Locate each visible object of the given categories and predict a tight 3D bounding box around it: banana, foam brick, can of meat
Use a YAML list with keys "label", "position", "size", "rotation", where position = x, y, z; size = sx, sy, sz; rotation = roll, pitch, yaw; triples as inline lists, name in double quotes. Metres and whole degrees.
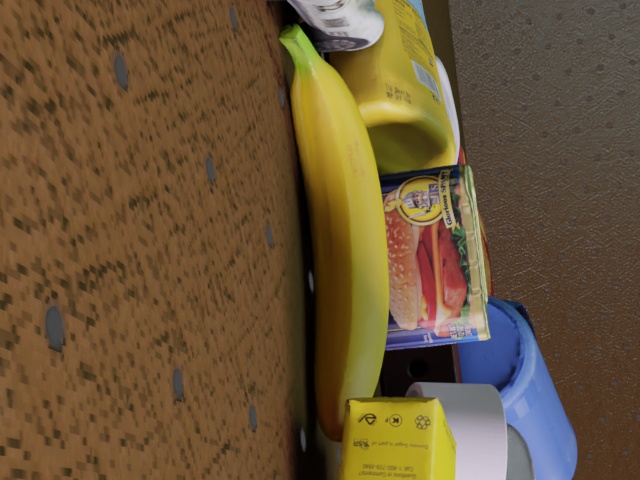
- label: "banana"
  position: [0.006, -0.003, 0.526]
  size: [0.069, 0.037, 0.198]
  rotation: [1, 79, -56]
- label: "foam brick"
  position: [0.074, 0.108, 0.751]
  size: [0.051, 0.053, 0.078]
  rotation: [-26, 107, -79]
- label: "can of meat"
  position: [0.047, 0.011, 0.588]
  size: [0.057, 0.084, 0.102]
  rotation: [16, 67, -78]

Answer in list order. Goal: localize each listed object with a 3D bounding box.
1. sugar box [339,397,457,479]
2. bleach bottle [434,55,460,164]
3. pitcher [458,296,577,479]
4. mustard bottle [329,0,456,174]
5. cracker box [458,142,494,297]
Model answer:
- label: "sugar box"
  position: [0.030, 0.161, 0.444]
  size: [0.093, 0.048, 0.176]
  rotation: [60, 31, -65]
- label: "bleach bottle"
  position: [0.056, -0.043, 0.739]
  size: [0.250, 0.068, 0.102]
  rotation: [-71, 147, -61]
- label: "pitcher"
  position: [0.143, 0.132, 0.901]
  size: [0.149, 0.145, 0.242]
  rotation: [61, 0, 34]
- label: "mustard bottle"
  position: [0.036, -0.138, 0.669]
  size: [0.096, 0.058, 0.191]
  rotation: [30, 45, -50]
- label: "cracker box"
  position: [0.125, 0.016, 1.039]
  size: [0.213, 0.072, 0.164]
  rotation: [52, 32, -69]
